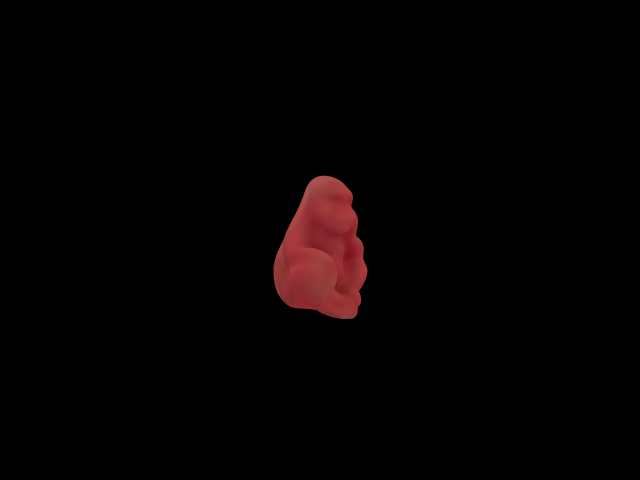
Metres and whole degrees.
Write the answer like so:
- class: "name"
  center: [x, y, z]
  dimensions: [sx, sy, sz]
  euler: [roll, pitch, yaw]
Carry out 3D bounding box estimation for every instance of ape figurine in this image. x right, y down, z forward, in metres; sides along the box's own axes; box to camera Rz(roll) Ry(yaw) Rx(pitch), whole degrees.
- class: "ape figurine"
  center: [0.004, 0.001, 0.400]
  dimensions: [0.075, 0.092, 0.078]
  euler: [8, 12, 43]
